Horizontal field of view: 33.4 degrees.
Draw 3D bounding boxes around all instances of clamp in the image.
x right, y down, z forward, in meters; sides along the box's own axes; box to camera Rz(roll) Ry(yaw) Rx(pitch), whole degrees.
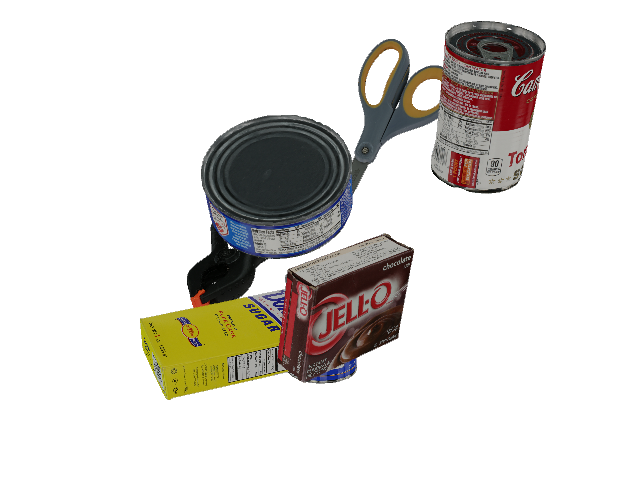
[{"bbox_3d":[-0.094,0.025,1.242,0.120,0.039,0.171,-7,36,23],"label":"clamp"}]

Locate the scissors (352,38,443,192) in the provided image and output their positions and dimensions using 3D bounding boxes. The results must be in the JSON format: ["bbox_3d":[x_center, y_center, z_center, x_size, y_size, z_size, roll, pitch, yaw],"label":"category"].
[{"bbox_3d":[0.061,-0.083,0.952,0.096,0.202,0.016,9,-11,13],"label":"scissors"}]

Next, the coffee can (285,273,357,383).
[{"bbox_3d":[0.002,0.116,1.507,0.103,0.140,0.103,0,19,0],"label":"coffee can"}]

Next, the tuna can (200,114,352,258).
[{"bbox_3d":[-0.024,-0.031,0.613,0.086,0.086,0.034,0,-40,5],"label":"tuna can"}]

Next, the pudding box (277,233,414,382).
[{"bbox_3d":[0.020,0.052,0.858,0.113,0.090,0.039,-22,42,-40],"label":"pudding box"}]

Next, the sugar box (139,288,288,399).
[{"bbox_3d":[-0.081,0.097,1.051,0.176,0.048,0.093,-14,32,-18],"label":"sugar box"}]

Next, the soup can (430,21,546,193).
[{"bbox_3d":[0.115,-0.092,0.744,0.068,0.102,0.068,3,33,-2],"label":"soup can"}]
